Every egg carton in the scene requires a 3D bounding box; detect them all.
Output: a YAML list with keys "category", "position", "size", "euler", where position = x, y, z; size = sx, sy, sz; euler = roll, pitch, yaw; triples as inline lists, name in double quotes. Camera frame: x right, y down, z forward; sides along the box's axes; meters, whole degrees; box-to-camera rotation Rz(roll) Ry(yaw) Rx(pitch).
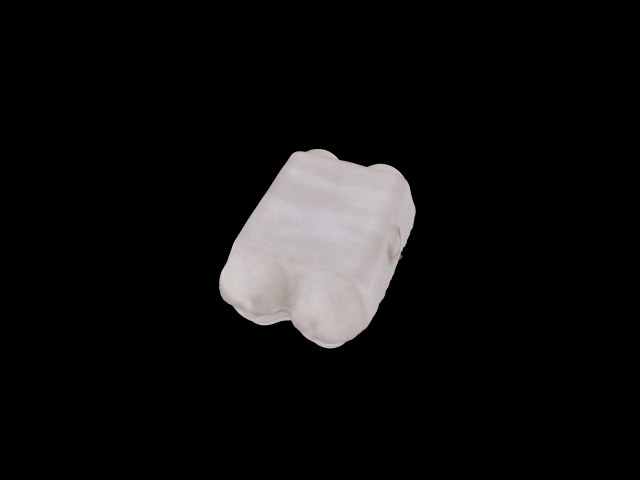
- category: "egg carton"
  position: [0.004, 0.001, 0.400]
  size: [0.107, 0.069, 0.150]
  euler: [16, 51, 13]
